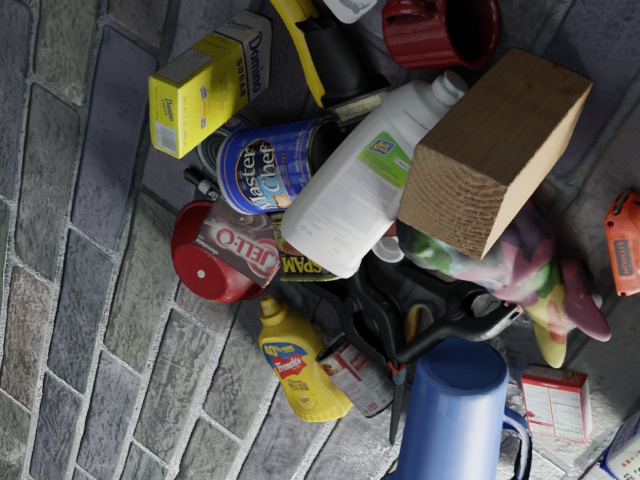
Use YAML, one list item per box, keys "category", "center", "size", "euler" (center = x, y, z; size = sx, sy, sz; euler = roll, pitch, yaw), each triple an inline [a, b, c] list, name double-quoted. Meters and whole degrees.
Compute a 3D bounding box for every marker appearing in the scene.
- category: "marker"
  center: [-0.129, -0.054, 1.385]
  size: [0.121, 0.020, 0.020]
  euler: [38, 138, 7]

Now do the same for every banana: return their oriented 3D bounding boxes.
- category: "banana"
  center: [-0.027, -0.235, 1.153]
  size: [0.198, 0.037, 0.070]
  euler: [57, 154, -12]

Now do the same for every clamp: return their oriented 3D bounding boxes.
- category: "clamp"
  center: [0.038, 0.075, 1.324]
  size: [0.165, 0.036, 0.210]
  euler: [-32, 87, 50]
- category: "clamp"
  center: [0.155, 0.070, 1.233]
  size: [0.172, 0.039, 0.120]
  euler: [-17, 75, 27]

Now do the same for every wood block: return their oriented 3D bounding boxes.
- category: "wood block"
  center: [0.164, -0.086, 0.992]
  size: [0.090, 0.205, 0.091]
  euler: [28, 136, 17]

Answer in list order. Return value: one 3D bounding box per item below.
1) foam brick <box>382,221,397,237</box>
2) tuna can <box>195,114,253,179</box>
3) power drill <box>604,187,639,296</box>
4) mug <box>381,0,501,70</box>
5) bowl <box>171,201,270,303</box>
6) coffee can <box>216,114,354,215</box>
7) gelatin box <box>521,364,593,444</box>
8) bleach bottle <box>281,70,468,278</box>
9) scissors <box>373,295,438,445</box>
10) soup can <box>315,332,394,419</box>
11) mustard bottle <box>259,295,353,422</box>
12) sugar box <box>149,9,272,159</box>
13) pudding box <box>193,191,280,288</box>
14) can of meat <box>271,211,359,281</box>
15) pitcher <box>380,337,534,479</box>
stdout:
- category: "foam brick"
  center: [0.083, -0.044, 1.186]
  size: [0.053, 0.078, 0.051]
  euler: [-2, 120, 37]
- category: "tuna can"
  center: [-0.112, -0.112, 1.315]
  size: [0.086, 0.033, 0.086]
  euler: [21, 133, 24]
- category: "power drill"
  center: [0.378, 0.019, 1.024]
  size: [0.188, 0.057, 0.184]
  euler: [1, 119, 34]
- category: "mug"
  center: [0.106, -0.208, 1.015]
  size: [0.082, 0.117, 0.093]
  euler: [1, 90, 43]
- category: "bowl"
  center: [-0.146, 0.029, 1.439]
  size: [0.162, 0.055, 0.162]
  euler: [21, 134, 23]
- category: "coffee can"
  center: [-0.034, -0.085, 1.225]
  size: [0.141, 0.102, 0.103]
  euler: [-4, 120, 40]
- category: "gelatin box"
  center: [0.280, 0.193, 1.258]
  size: [0.073, 0.030, 0.089]
  euler: [7, 127, 32]
- category: "bleach bottle"
  center: [0.066, -0.071, 1.081]
  size: [0.102, 0.068, 0.251]
  euler: [33, 127, -14]
- category: "scissors"
  center: [0.089, 0.155, 1.342]
  size: [0.096, 0.016, 0.202]
  euler: [34, 119, 26]
- category: "soup can"
  center: [0.052, 0.173, 1.391]
  size: [0.102, 0.068, 0.069]
  euler: [50, 138, -7]
- category: "mustard bottle"
  center: [-0.031, 0.157, 1.449]
  size: [0.096, 0.058, 0.191]
  euler: [-7, 117, 42]
- category: "sugar box"
  center: [-0.116, -0.172, 1.163]
  size: [0.048, 0.176, 0.093]
  euler: [27, 136, 21]
- category: "pudding box"
  center: [-0.091, -0.007, 1.351]
  size: [0.113, 0.039, 0.090]
  euler: [34, 112, 5]
- category: "can of meat"
  center: [-0.008, 0.002, 1.268]
  size: [0.102, 0.057, 0.084]
  euler: [-2, 103, 47]
- category: "pitcher"
  center: [0.174, 0.240, 1.318]
  size: [0.145, 0.149, 0.243]
  euler: [35, 137, 35]
